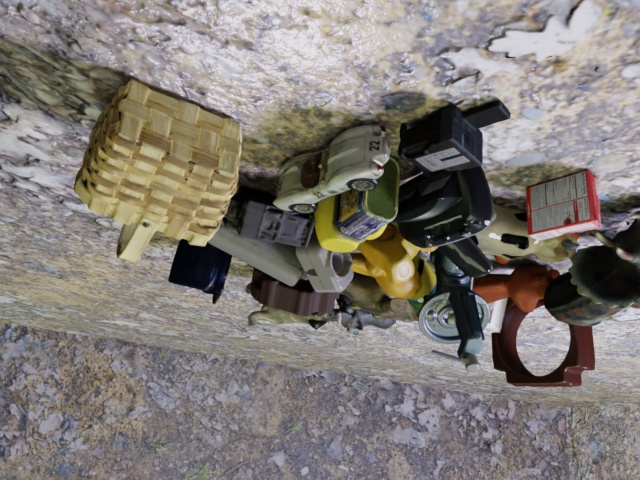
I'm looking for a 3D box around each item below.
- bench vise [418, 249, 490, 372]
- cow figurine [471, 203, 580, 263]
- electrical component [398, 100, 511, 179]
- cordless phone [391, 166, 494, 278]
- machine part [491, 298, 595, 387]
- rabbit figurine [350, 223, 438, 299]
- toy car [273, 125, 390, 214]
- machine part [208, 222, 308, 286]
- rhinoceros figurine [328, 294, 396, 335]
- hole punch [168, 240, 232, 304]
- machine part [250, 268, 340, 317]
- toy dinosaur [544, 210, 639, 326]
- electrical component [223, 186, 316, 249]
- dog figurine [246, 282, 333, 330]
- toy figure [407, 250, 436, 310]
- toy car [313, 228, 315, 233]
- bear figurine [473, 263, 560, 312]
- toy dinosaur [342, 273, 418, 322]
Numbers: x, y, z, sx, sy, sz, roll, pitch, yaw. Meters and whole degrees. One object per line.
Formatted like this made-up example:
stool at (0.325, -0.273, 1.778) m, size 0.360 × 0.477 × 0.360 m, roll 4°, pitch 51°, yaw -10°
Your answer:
bench vise at (0.231, 0.104, 0.883) m, size 0.129 × 0.241 × 0.223 m, roll 11°, pitch 123°, yaw -6°
cow figurine at (0.295, -0.013, 0.804) m, size 0.195 × 0.085 × 0.127 m, roll 14°, pitch 162°, yaw -11°
electrical component at (0.158, -0.116, 0.620) m, size 0.119 × 0.048 × 0.074 m, roll -9°, pitch 155°, yaw 40°
cordless phone at (0.194, -0.014, 0.730) m, size 0.184 × 0.089 × 0.147 m, roll 43°, pitch 147°, yaw -17°
machine part at (0.482, 0.216, 1.172) m, size 0.087 × 0.201 × 0.201 m, roll 19°, pitch 155°, yaw -36°
rabbit figurine at (0.113, 0.037, 0.894) m, size 0.163 × 0.122 × 0.173 m, roll 14°, pitch 148°, yaw 33°
toy car at (0.011, -0.088, 0.697) m, size 0.056 × 0.073 × 0.202 m, roll 22°, pitch 154°, yaw -35°
machine part at (-0.103, 0.009, 0.923) m, size 0.243 × 0.079 × 0.079 m, roll 28°, pitch 155°, yaw -9°
rhinoceros figurine at (0.095, 0.174, 1.302) m, size 0.190 × 0.112 × 0.073 m, roll 9°, pitch 170°, yaw -26°
hole punch at (-0.232, 0.046, 1.058) m, size 0.092 × 0.142 × 0.116 m, roll 24°, pitch 165°, yaw -29°
machine part at (-0.043, 0.078, 1.024) m, size 0.179 × 0.056 × 0.179 m, roll 10°, pitch -158°, yaw -4°
toy dinosaur at (0.451, 0.085, 0.894) m, size 0.192 × 0.131 × 0.404 m, roll -2°, pitch 156°, yaw -11°
electrical component at (-0.085, -0.037, 0.814) m, size 0.134 × 0.058 × 0.115 m, roll 13°, pitch -169°, yaw -20°
dog figurine at (-0.050, 0.132, 1.204) m, size 0.191 × 0.172 × 0.121 m, roll 4°, pitch 119°, yaw 16°
toy figure at (0.187, 0.082, 1.027) m, size 0.082 × 0.089 × 0.180 m, roll -10°, pitch 133°, yaw 32°
toy car at (-0.002, -0.003, 0.957) m, size 0.089 × 0.053 × 0.202 m, roll 27°, pitch 158°, yaw 4°
bear figurine at (0.362, 0.111, 1.051) m, size 0.196 × 0.131 × 0.120 m, roll -1°, pitch -176°, yaw 30°
toy dinosaur at (0.130, 0.119, 1.170) m, size 0.471 × 0.105 × 0.198 m, roll 27°, pitch 157°, yaw -20°
